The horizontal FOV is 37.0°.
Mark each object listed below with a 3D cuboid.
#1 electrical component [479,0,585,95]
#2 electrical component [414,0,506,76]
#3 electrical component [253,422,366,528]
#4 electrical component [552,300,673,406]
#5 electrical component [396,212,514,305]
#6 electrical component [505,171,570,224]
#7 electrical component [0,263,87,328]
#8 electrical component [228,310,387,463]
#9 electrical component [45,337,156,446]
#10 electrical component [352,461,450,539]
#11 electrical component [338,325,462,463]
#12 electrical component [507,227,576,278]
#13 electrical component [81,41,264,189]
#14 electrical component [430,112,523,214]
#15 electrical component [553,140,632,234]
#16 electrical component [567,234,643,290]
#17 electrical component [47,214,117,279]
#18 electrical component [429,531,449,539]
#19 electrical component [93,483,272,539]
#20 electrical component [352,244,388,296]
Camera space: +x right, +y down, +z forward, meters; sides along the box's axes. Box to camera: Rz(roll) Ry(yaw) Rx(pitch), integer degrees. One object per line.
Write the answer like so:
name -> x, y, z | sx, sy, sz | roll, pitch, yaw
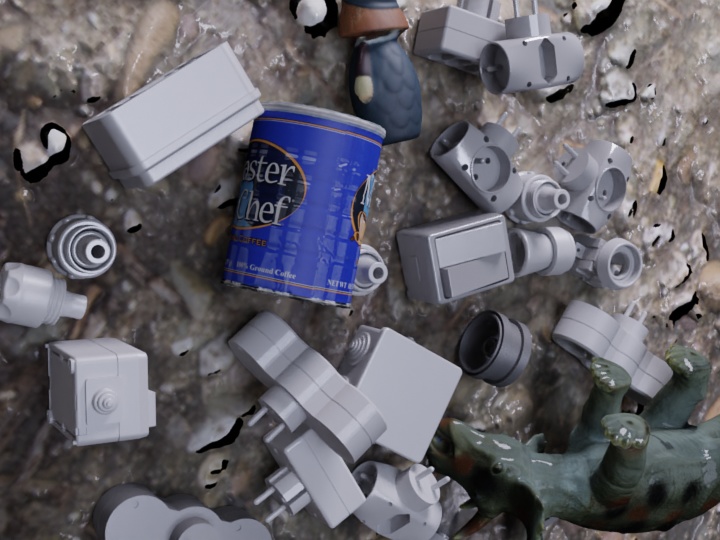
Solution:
electrical component -> 0.140, -0.189, 0.887 | 0.077, 0.043, 0.079 | -13, 101, -27
electrical component -> 0.098, -0.211, 0.916 | 0.083, 0.047, 0.075 | 12, 89, -29
electrical component -> -0.052, 0.173, 0.874 | 0.076, 0.047, 0.083 | -36, 110, -21
electrical component -> 0.249, 0.066, 1.021 | 0.138, 0.052, 0.073 | 37, 78, -27
electrical component -> 0.090, -0.013, 0.923 | 0.096, 0.061, 0.061 | -16, 102, -26
electrical component -> 0.160, -0.063, 0.955 | 0.048, 0.062, 0.048 | -3, 96, -28
electrical component -> -0.228, 0.020, 0.767 | 0.062, 0.043, 0.043 | 15, 88, -30
electrical component -> -0.053, 0.101, 0.831 | 0.138, 0.052, 0.074 | 41, 71, 17
electrical component -> -0.183, 0.086, 0.767 | 0.061, 0.096, 0.061 | -3, 96, -29
electrical component -> 0.041, 0.190, 0.912 | 0.077, 0.043, 0.079 | 35, 123, -26
electrical component -> 0.025, 0.102, 0.907 | 0.100, 0.048, 0.099 | 30, 80, -27
electrical component -> 0.160, -0.016, 0.970 | 0.055, 0.045, 0.045 | -3, 96, -28
electrical component -> -0.136, -0.111, 0.784 | 0.113, 0.078, 0.057 | -37, 107, -20
electrical component -> 0.112, -0.101, 0.936 | 0.077, 0.044, 0.079 | 44, 74, -24
electrical component -> 0.204, -0.085, 0.983 | 0.079, 0.044, 0.077 | 36, 78, -36
electrical component -> 0.228, -0.007, 1.001 | 0.066, 0.055, 0.048 | 27, 82, -27
electrical component -> -0.195, -0.015, 0.770 | 0.048, 0.062, 0.048 | -3, 96, -27
electrical component -> 0.057, 0.261, 0.945 | 0.044, 0.044, 0.065 | 40, 71, -25
electrical component -> -0.129, 0.206, 0.821 | 0.138, 0.074, 0.052 | 20, 85, -28
electrical component -> 0.000, 0.000, 0.876 | 0.043, 0.062, 0.043 | -3, 96, -28
